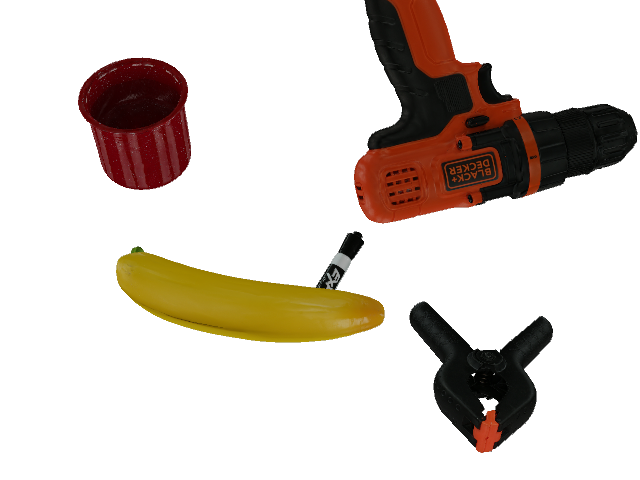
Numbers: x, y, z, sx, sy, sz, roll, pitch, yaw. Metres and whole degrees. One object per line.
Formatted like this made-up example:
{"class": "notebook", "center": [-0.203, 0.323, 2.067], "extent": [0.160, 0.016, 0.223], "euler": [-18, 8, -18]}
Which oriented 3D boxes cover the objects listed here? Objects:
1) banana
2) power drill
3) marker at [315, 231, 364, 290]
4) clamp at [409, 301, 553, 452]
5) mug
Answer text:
{"class": "banana", "center": [-0.060, 0.033, 0.681], "extent": [0.198, 0.037, 0.069], "euler": [14, 33, 25]}
{"class": "power drill", "center": [0.097, -0.115, 0.661], "extent": [0.184, 0.187, 0.057], "euler": [-14, 8, -9]}
{"class": "marker", "center": [0.007, 0.042, 1.023], "extent": [0.020, 0.121, 0.020], "euler": [28, -18, 10]}
{"class": "clamp", "center": [0.140, 0.103, 0.851], "extent": [0.120, 0.039, 0.171], "euler": [-3, 32, -2]}
{"class": "mug", "center": [-0.161, -0.107, 0.939], "extent": [0.093, 0.117, 0.081], "euler": [-15, -38, -10]}
